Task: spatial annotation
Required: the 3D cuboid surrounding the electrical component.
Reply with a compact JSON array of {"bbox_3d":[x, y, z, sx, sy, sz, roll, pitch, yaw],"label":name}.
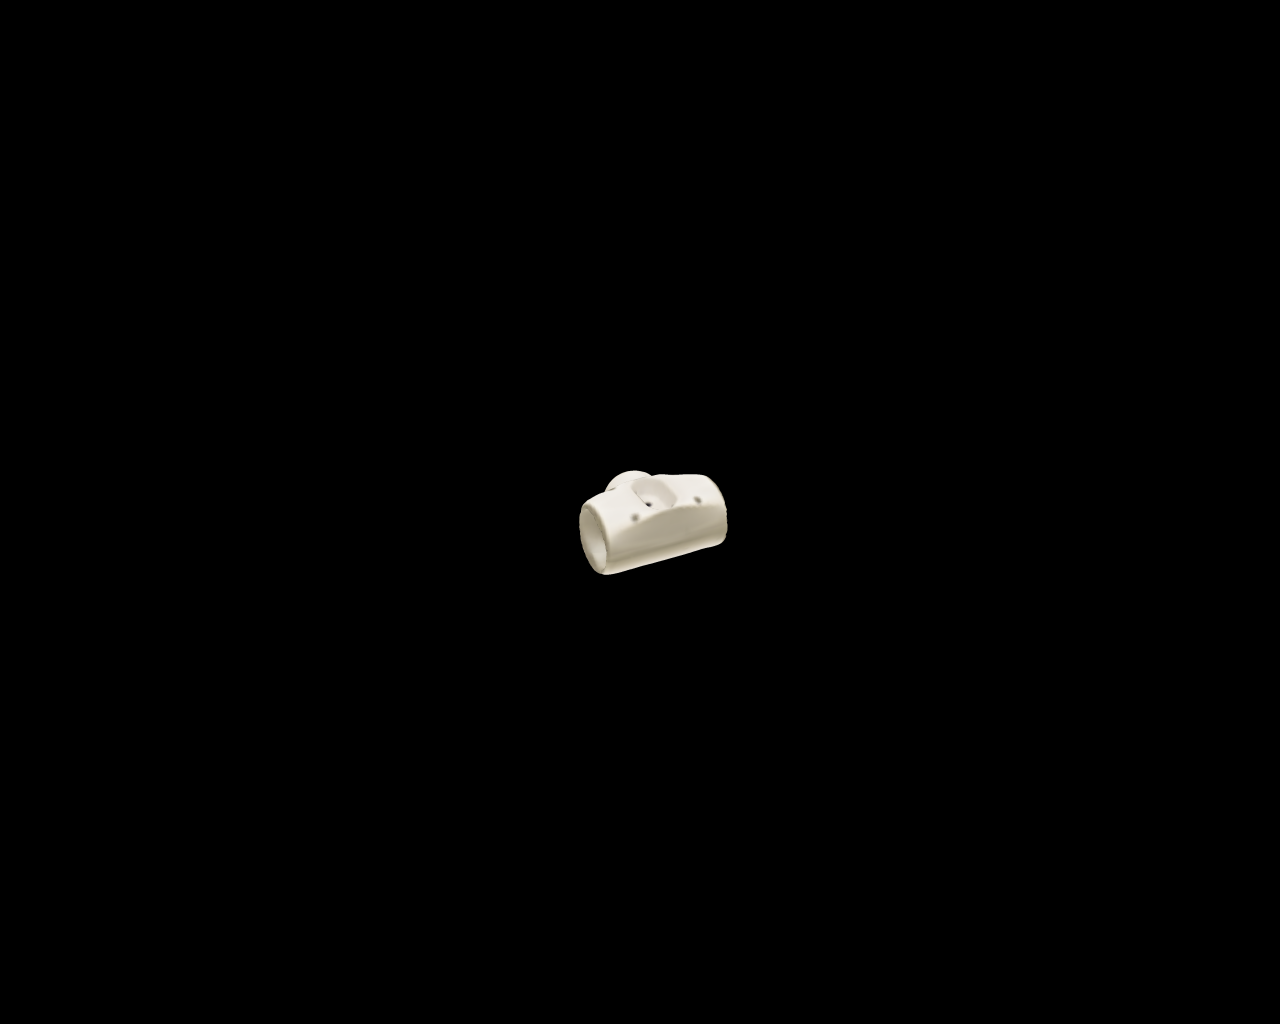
[{"bbox_3d":[0.001,-0.003,0.650,0.077,0.043,0.079,-14,36,-20],"label":"electrical component"}]
